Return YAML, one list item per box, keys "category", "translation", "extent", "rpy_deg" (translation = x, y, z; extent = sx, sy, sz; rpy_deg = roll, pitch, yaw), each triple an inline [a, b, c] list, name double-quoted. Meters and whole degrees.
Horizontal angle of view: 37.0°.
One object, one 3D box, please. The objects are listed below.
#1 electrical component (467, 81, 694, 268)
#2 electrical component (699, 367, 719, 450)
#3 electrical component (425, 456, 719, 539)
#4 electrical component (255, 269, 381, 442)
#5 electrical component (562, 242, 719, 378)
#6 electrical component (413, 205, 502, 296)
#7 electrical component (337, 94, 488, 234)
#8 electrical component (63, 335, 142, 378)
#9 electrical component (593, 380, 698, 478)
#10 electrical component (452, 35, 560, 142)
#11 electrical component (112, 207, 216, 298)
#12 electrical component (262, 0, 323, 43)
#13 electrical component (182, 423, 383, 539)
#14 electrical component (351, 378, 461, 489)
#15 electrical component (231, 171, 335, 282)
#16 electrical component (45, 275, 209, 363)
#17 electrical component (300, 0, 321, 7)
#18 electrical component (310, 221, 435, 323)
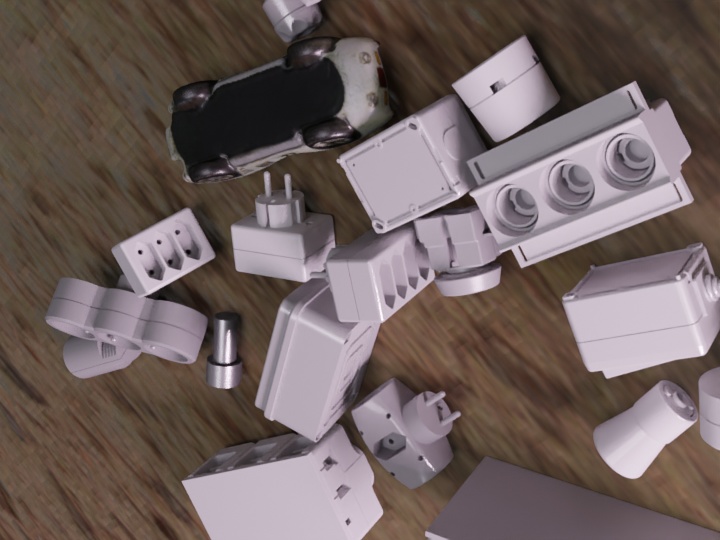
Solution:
- category: "electrical component"
  translation: [0.140, -0.061, 0.676]
  extent: [0.121, 0.063, 0.078]
  rpy_deg: [-23, 98, 37]
- category: "electrical component"
  translation: [0.261, 0.083, 0.644]
  extent: [0.138, 0.052, 0.073]
  rpy_deg: [29, 131, 59]
- category: "electrical component"
  translation: [0.152, 0.212, 0.767]
  extent: [0.186, 0.105, 0.060]
  rpy_deg: [15, 119, 26]
- category: "electrical component"
  translation: [-0.031, 0.064, 0.831]
  extent: [0.057, 0.078, 0.113]
  rpy_deg: [27, 123, 16]
- category: "electrical component"
  translation: [0.189, 0.027, 0.686]
  extent: [0.096, 0.062, 0.061]
  rpy_deg: [-13, 104, 36]
- category: "electrical component"
  translation: [0.072, -0.014, 0.752]
  extent: [0.066, 0.048, 0.055]
  rpy_deg: [-7, 100, 35]
- category: "electrical component"
  translation: [0.036, -0.072, 0.741]
  extent: [0.096, 0.061, 0.061]
  rpy_deg: [-24, 98, 45]
- category: "electrical component"
  translation: [-0.228, 0.070, 0.978]
  extent: [0.081, 0.043, 0.043]
  rpy_deg: [-17, 102, 36]
- category: "electrical component"
  translation: [0.197, 0.106, 0.732]
  extent: [0.044, 0.044, 0.065]
  rpy_deg: [44, 122, 7]
- category: "electrical component"
  translation: [0.094, -0.114, 0.686]
  extent: [0.055, 0.055, 0.047]
  rpy_deg: [-30, 98, 38]
- category: "electrical component"
  translation: [-0.168, -0.012, 0.894]
  extent: [0.047, 0.066, 0.077]
  rpy_deg: [62, 156, -6]
- category: "electrical component"
  translation: [-0.054, -0.192, 0.754]
  extent: [0.035, 0.035, 0.061]
  rpy_deg: [-30, 92, 38]
- category: "electrical component"
  translation: [-0.065, 0.192, 0.922]
  extent: [0.150, 0.062, 0.089]
  rpy_deg: [-18, 101, 36]
- category: "electrical component"
  translation: [0.044, 0.119, 0.831]
  extent: [0.079, 0.043, 0.077]
  rpy_deg: [-38, 89, 38]
- category: "electrical component"
  translation: [-0.060, -0.038, 0.821]
  extent: [0.066, 0.047, 0.076]
  rpy_deg: [9, 116, 29]
- category: "electrical component"
  translation: [-0.196, 0.028, 0.928]
  extent: [0.138, 0.073, 0.052]
  rpy_deg: [13, 161, 11]
- category: "electrical component"
  translation: [-0.032, -0.224, 0.711]
  extent: [0.057, 0.058, 0.078]
  rpy_deg: [43, 127, 4]
- category: "electrical component"
  translation: [0.000, 0.000, 0.778]
  extent: [0.076, 0.083, 0.047]
  rpy_deg: [0, 111, 32]
